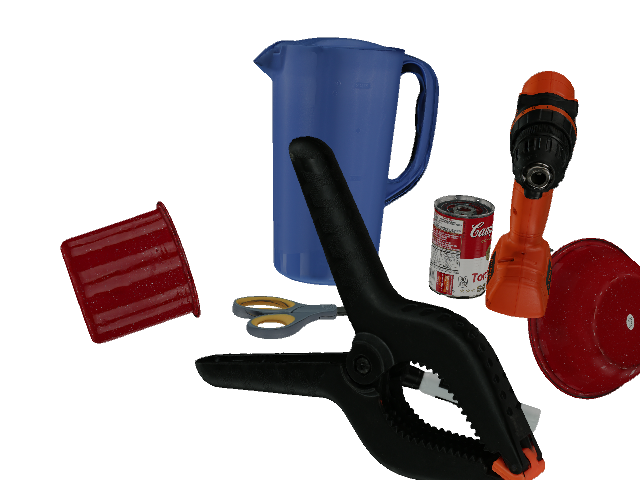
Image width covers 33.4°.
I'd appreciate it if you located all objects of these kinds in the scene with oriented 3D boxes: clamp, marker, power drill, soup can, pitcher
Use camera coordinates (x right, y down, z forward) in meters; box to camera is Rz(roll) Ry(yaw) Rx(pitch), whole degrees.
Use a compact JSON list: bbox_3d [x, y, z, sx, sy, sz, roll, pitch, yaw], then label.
[{"bbox_3d":[0.031,0.052,0.565,0.210,0.165,0.036,30,25,28],"label":"clamp"},{"bbox_3d":[0.109,0.119,0.823,0.121,0.020,0.020,19,3,8],"label":"marker"},{"bbox_3d":[0.179,-0.031,0.899,0.057,0.188,0.184,11,31,11],"label":"power drill"},{"bbox_3d":[0.159,0.007,1.211,0.068,0.102,0.068,2,21,-1],"label":"soup can"},{"bbox_3d":[0.022,-0.083,1.085,0.149,0.243,0.144,11,15,32],"label":"pitcher"}]

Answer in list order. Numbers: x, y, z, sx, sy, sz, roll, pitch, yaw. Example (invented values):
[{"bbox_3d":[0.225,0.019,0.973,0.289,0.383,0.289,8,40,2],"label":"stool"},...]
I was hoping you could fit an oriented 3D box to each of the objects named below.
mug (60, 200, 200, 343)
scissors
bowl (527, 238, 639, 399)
[{"bbox_3d":[-0.147,0.024,0.808,0.081,0.093,0.117,-19,18,-13],"label":"mug"},{"bbox_3d":[0.001,0.088,1.193,0.201,0.016,0.096,4,22,0],"label":"scissors"},{"bbox_3d":[0.282,0.078,1.044,0.161,0.162,0.055,0,0,-29],"label":"bowl"}]
